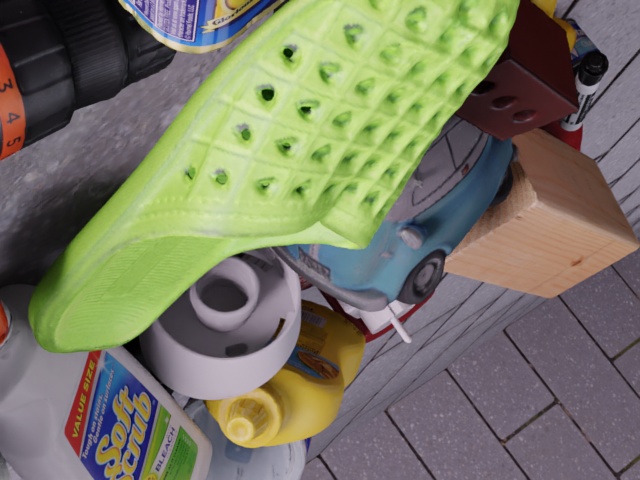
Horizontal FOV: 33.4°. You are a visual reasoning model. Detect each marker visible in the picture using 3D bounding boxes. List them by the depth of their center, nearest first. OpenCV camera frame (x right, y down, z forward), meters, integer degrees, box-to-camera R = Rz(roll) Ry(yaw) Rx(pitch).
[{"bbox_3d":[0.189,-0.106,0.768,0.020,0.020,0.121,-35,167,-3],"label":"marker"}]

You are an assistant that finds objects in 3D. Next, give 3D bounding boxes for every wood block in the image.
[{"bbox_3d":[0.147,-0.024,0.792,0.091,0.090,0.205,-34,154,25],"label":"wood block"}]

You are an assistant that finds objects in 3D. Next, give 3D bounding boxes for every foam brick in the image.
[{"bbox_3d":[0.096,-0.095,0.573,0.053,0.051,0.078,-20,153,37],"label":"foam brick"}]

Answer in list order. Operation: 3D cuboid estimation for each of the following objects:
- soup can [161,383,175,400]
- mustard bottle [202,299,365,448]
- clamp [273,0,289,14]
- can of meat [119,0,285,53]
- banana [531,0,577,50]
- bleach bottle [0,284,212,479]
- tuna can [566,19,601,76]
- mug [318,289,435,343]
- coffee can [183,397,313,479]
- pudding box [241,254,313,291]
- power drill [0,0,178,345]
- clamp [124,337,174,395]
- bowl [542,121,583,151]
[{"bbox_3d":[-0.156,0.158,0.857,0.068,0.068,0.102,-27,163,-33],"label":"soup can"},{"bbox_3d":[-0.029,0.092,0.721,0.191,0.096,0.058,-49,156,-74],"label":"mustard bottle"},{"bbox_3d":[-0.009,-0.071,0.512,0.210,0.036,0.164,-46,160,29],"label":"clamp"},{"bbox_3d":[-0.016,-0.110,0.298,0.102,0.057,0.084,-41,171,-21],"label":"can of meat"},{"bbox_3d":[0.133,-0.135,0.645,0.069,0.037,0.197,-35,167,3],"label":"banana"},{"bbox_3d":[-0.138,0.103,0.594,0.102,0.068,0.250,-66,155,-23],"label":"bleach bottle"},{"bbox_3d":[0.164,-0.119,0.782,0.086,0.034,0.086,-34,167,-10],"label":"tuna can"},{"bbox_3d":[0.043,0.029,0.883,0.093,0.081,0.117,-34,167,-10],"label":"mug"},{"bbox_3d":[-0.051,0.132,0.855,0.103,0.103,0.140,-41,-171,20],"label":"coffee can"},{"bbox_3d":[-0.005,0.001,0.759,0.089,0.039,0.114,-21,161,-48],"label":"pudding box"},{"bbox_3d":[-0.138,-0.010,0.362,0.184,0.057,0.188,-28,162,-33],"label":"power drill"},{"bbox_3d":[-0.140,0.097,0.714,0.171,0.039,0.120,-39,149,-63],"label":"clamp"},{"bbox_3d":[0.174,-0.070,0.932,0.162,0.055,0.162,-34,167,-9],"label":"bowl"}]
